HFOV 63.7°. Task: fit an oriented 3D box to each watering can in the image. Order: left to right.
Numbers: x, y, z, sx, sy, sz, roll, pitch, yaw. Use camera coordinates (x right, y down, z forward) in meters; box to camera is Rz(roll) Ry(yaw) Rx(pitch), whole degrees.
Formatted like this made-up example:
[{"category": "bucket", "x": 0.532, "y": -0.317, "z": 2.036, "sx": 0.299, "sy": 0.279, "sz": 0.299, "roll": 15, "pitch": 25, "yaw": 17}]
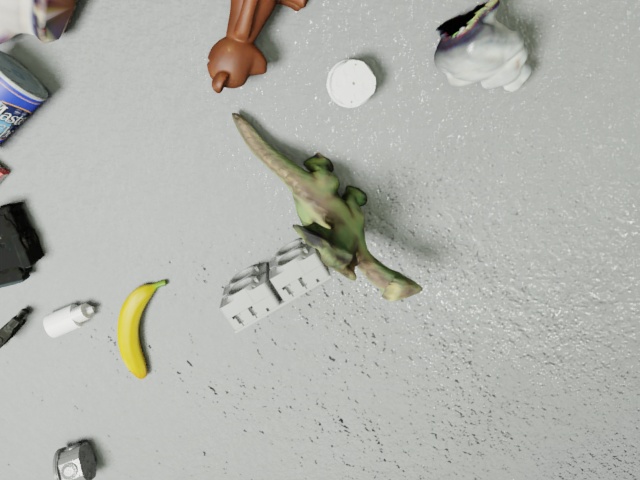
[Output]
[{"category": "watering can", "x": -0.453, "y": -0.435, "z": 0.739, "sx": 0.224, "sy": 0.106, "sz": 0.343, "roll": 21, "pitch": 110, "yaw": -10}]

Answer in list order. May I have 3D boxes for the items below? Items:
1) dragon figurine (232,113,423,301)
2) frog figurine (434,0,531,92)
[{"category": "dragon figurine", "x": 0.002, "y": -0.041, "z": 0.818, "sx": 0.407, "sy": 0.246, "sz": 0.121, "roll": 39, "pitch": 103, "yaw": -15}, {"category": "frog figurine", "x": 0.271, "y": -0.294, "z": 0.848, "sx": 0.136, "sy": 0.125, "sz": 0.157, "roll": -25, "pitch": 119, "yaw": 35}]
